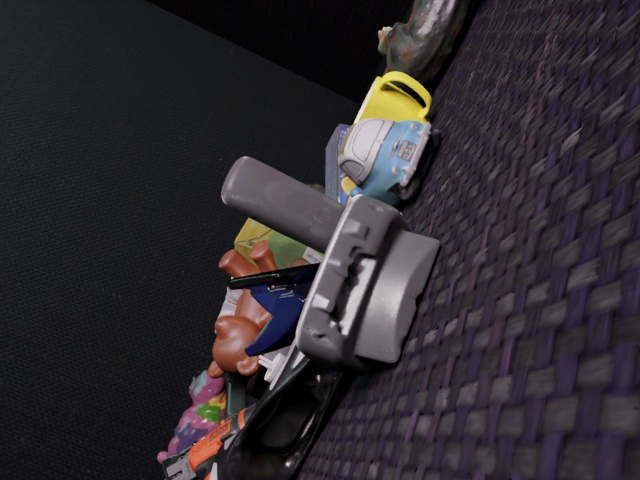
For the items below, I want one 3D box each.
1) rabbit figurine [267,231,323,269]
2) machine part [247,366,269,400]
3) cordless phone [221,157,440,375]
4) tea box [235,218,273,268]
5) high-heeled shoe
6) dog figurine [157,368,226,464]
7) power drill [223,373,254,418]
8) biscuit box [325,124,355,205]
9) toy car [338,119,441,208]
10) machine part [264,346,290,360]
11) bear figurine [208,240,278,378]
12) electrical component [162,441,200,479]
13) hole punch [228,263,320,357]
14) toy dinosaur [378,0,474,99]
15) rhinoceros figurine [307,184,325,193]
[{"bbox_3d":[-0.002,-0.003,0.866,0.170,0.159,0.121,-47,-21,-49],"label":"rabbit figurine"},{"bbox_3d":[-0.087,0.231,1.042,0.179,0.056,0.179,-156,89,-86],"label":"machine part"},{"bbox_3d":[-0.009,0.018,0.447,0.146,0.184,0.089,-66,9,-16],"label":"cordless phone"},{"bbox_3d":[-0.093,-0.015,0.991,0.098,0.068,0.170,99,-169,-47],"label":"tea box"},{"bbox_3d":[-0.036,0.195,0.519,0.248,0.086,0.145,-68,13,-19],"label":"high-heeled shoe"},{"bbox_3d":[-0.197,0.349,1.008,0.108,0.192,0.219,27,-87,-56],"label":"dog figurine"},{"bbox_3d":[-0.132,0.290,0.866,0.232,0.086,0.207,111,154,-61],"label":"power drill"},{"bbox_3d":[0.044,-0.075,0.781,0.062,0.059,0.203,121,155,-54],"label":"biscuit box"},{"bbox_3d":[0.073,-0.097,0.651,0.161,0.103,0.109,149,145,-86],"label":"toy car"},{"bbox_3d":[-0.021,0.118,0.737,0.243,0.079,0.079,-59,7,46],"label":"machine part"},{"bbox_3d":[-0.125,0.114,0.856,0.120,0.131,0.196,-14,32,41],"label":"bear figurine"},{"bbox_3d":[-0.238,0.404,0.924,0.119,0.075,0.047,-30,-29,12],"label":"electrical component"},{"bbox_3d":[-0.023,0.070,0.589,0.116,0.142,0.092,-16,82,37],"label":"hole punch"},{"bbox_3d":[0.156,-0.307,0.790,0.192,0.131,0.404,-74,4,-66],"label":"toy dinosaur"},{"bbox_3d":[-0.005,-0.006,0.973,0.073,0.112,0.190,-125,40,-79],"label":"rhinoceros figurine"}]
